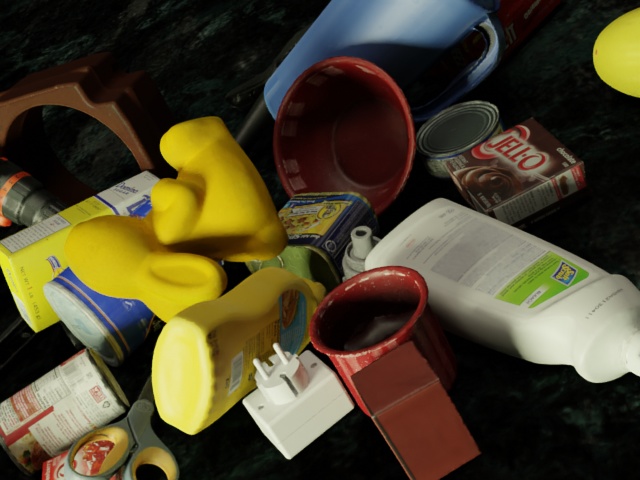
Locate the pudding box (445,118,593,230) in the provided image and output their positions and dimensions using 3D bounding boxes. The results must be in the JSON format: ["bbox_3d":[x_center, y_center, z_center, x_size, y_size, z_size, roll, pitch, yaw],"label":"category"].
[{"bbox_3d":[0.170,-0.055,0.922,0.090,0.039,0.113,-28,31,1],"label":"pudding box"}]

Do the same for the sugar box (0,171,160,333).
[{"bbox_3d":[-0.226,0.010,1.066,0.176,0.093,0.048,-29,38,-25],"label":"sugar box"}]

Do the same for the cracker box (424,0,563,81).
[{"bbox_3d":[0.144,-0.256,1.209,0.164,0.072,0.214,-47,36,-22],"label":"cracker box"}]

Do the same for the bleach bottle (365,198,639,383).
[{"bbox_3d":[0.144,0.045,0.777,0.102,0.068,0.251,-41,35,-15],"label":"bleach bottle"}]

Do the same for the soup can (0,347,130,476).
[{"bbox_3d":[-0.226,0.148,0.926,0.102,0.068,0.069,-34,31,-8],"label":"soup can"}]

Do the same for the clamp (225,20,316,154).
[{"bbox_3d":[-0.048,-0.174,1.222,0.210,0.036,0.164,-38,30,32],"label":"clamp"}]

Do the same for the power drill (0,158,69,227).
[{"bbox_3d":[-0.362,0.002,1.151,0.188,0.184,0.057,-63,-15,17],"label":"power drill"}]

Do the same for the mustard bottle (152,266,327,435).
[{"bbox_3d":[-0.052,0.073,0.852,0.058,0.096,0.191,21,28,27],"label":"mustard bottle"}]

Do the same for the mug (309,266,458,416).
[{"bbox_3d":[0.044,0.076,0.793,0.093,0.081,0.117,-39,32,-16],"label":"mug"}]

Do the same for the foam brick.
[{"bbox_3d":[0.064,0.118,0.720,0.051,0.078,0.053,-31,31,-1],"label":"foam brick"}]

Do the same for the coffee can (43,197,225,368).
[{"bbox_3d":[-0.175,0.036,1.013,0.140,0.102,0.103,-44,33,-23],"label":"coffee can"}]

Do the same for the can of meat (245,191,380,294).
[{"bbox_3d":[-0.006,0.001,0.970,0.102,0.057,0.083,1,41,41],"label":"can of meat"}]

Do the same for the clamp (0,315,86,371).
[{"bbox_3d":[-0.272,0.071,1.108,0.120,0.039,0.171,-6,39,19],"label":"clamp"}]

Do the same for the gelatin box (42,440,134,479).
[{"bbox_3d":[-0.186,0.200,0.854,0.073,0.030,0.089,-27,31,5],"label":"gelatin box"}]

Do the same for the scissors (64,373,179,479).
[{"bbox_3d":[-0.134,0.154,0.879,0.096,0.016,0.201,26,27,12],"label":"scissors"}]

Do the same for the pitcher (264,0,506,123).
[{"bbox_3d":[0.061,-0.192,1.078,0.243,0.144,0.149,-44,36,29],"label":"pitcher"}]

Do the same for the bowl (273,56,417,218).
[{"bbox_3d":[0.034,-0.094,1.024,0.162,0.162,0.055,-5,1,35],"label":"bowl"}]

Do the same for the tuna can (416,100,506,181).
[{"bbox_3d":[0.135,-0.094,1.014,0.086,0.033,0.086,-21,32,14],"label":"tuna can"}]
